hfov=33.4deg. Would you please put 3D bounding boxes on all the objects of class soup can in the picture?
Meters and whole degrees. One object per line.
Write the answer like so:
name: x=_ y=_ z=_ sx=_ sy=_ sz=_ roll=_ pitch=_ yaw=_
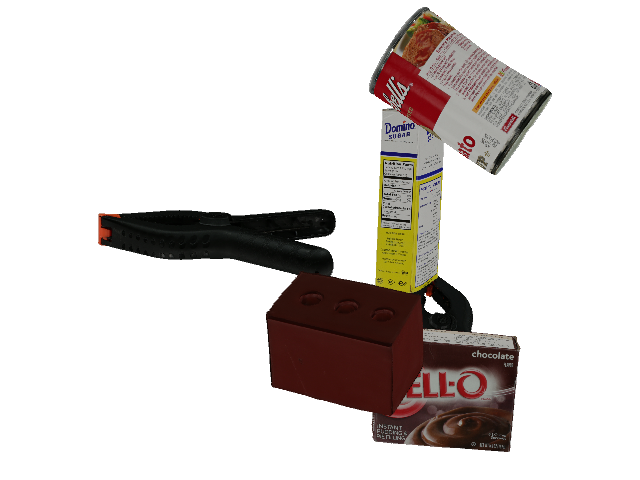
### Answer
soup can: x=0.093 y=-0.099 z=0.708 sx=0.102 sy=0.068 sz=0.068 roll=36 pitch=6 yaw=9

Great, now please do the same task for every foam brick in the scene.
foam brick: x=0.015 y=0.058 z=0.612 sx=0.078 sy=0.051 sz=0.052 roll=11 pitch=31 yaw=20

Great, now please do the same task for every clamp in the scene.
clamp: x=0.143 y=0.103 z=1.168 sx=0.120 sy=0.171 sz=0.039 roll=6 pitch=-44 yaw=-5
clamp: x=-0.083 y=-0.002 z=0.899 sx=0.210 sy=0.036 sz=0.164 roll=2 pitch=13 yaw=-6

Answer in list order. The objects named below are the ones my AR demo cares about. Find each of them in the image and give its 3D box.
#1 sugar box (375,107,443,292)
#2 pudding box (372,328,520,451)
sugar box: x=0.088 y=-0.043 z=1.043 sx=0.048 sy=0.176 sz=0.093 roll=3 pitch=10 yaw=21
pudding box: x=0.100 y=0.118 z=0.859 sx=0.113 sy=0.090 sz=0.039 roll=3 pitch=18 yaw=3
